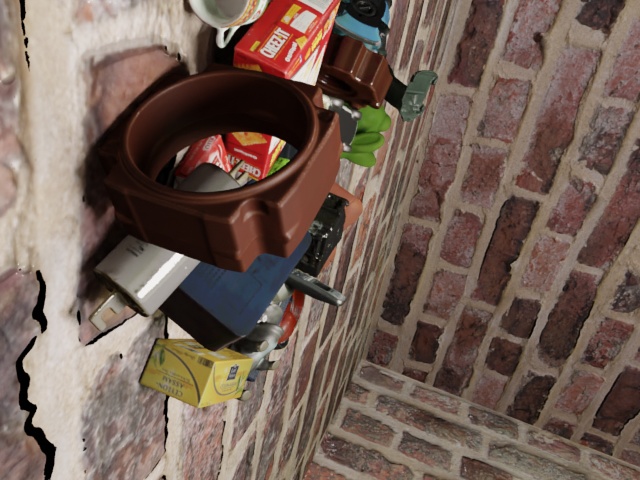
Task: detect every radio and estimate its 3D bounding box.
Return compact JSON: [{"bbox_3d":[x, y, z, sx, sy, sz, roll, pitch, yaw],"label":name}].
[{"bbox_3d":[-0.112,0.028,0.721,0.073,0.131,0.229,-32,-163,43],"label":"radio"}]

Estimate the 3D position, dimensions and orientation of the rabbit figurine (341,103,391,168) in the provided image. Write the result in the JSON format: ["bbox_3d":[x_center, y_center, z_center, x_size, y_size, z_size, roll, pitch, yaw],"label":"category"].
[{"bbox_3d":[0.056,-0.213,1.099,0.170,0.159,0.121,-46,166,-26],"label":"rabbit figurine"}]

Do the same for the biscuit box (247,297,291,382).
[{"bbox_3d":[-0.121,0.173,1.055,0.062,0.059,0.202,79,33,-67],"label":"biscuit box"}]

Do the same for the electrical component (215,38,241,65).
[{"bbox_3d":[-0.108,-0.214,0.672,0.063,0.021,0.094,90,23,-54],"label":"electrical component"}]

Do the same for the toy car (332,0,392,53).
[{"bbox_3d":[0.065,-0.392,0.982,0.103,0.109,0.162,128,-19,-52],"label":"toy car"}]

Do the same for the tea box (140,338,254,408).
[{"bbox_3d":[-0.175,0.192,0.794,0.169,0.098,0.068,46,64,-73],"label":"tea box"}]

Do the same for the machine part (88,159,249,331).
[{"bbox_3d":[-0.157,-0.003,0.584,0.243,0.079,0.079,-50,158,-25],"label":"machine part"}]

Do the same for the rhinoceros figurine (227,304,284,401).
[{"bbox_3d":[-0.128,0.194,0.965,0.190,0.112,0.073,-52,132,-19],"label":"rhinoceros figurine"}]

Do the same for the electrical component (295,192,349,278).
[{"bbox_3d":[-0.002,-0.003,0.956,0.115,0.058,0.134,-54,164,-37],"label":"electrical component"}]

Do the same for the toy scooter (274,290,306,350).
[{"bbox_3d":[-0.075,0.143,1.167,0.184,0.075,0.135,-54,158,-59],"label":"toy scooter"}]

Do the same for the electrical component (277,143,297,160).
[{"bbox_3d":[-0.055,-0.156,0.846,0.119,0.075,0.047,-60,163,-53],"label":"electrical component"}]

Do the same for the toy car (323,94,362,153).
[{"bbox_3d":[0.018,-0.181,0.845,0.201,0.056,0.073,-13,121,-71],"label":"toy car"}]

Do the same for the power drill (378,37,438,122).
[{"bbox_3d":[0.144,-0.357,1.129,0.086,0.207,0.231,-12,132,-45],"label":"power drill"}]

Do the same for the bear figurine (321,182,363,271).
[{"bbox_3d":[0.007,-0.030,1.235,0.196,0.132,0.120,-53,165,2],"label":"bear figurine"}]

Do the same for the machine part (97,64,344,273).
[{"bbox_3d":[-0.093,-0.081,0.530,0.087,0.201,0.201,86,27,-53],"label":"machine part"}]

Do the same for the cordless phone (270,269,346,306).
[{"bbox_3d":[-0.050,0.085,0.956,0.088,0.184,0.146,-69,167,9],"label":"cordless phone"}]

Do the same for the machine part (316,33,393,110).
[{"bbox_3d":[0.025,-0.262,0.830,0.056,0.179,0.179,-68,166,0],"label":"machine part"}]
